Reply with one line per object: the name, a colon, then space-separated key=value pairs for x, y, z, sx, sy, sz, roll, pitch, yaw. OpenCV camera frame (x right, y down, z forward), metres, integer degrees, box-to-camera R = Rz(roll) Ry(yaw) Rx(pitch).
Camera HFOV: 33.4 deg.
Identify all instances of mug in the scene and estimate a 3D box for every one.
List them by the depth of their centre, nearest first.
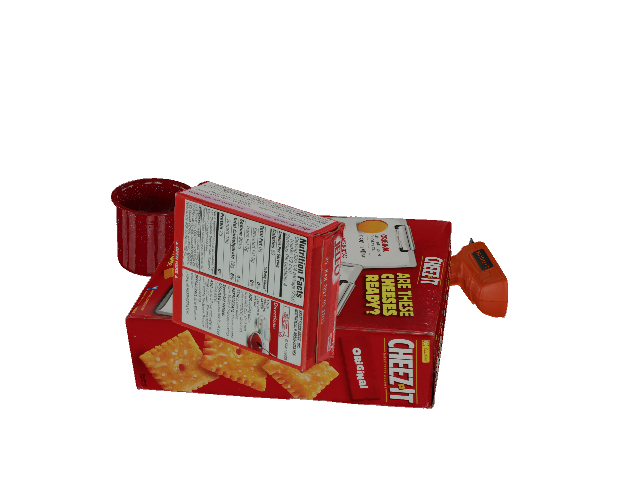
mug: x=-0.188 y=-0.018 z=1.179 sx=0.093 sy=0.081 sz=0.117 roll=-13 pitch=32 yaw=-31

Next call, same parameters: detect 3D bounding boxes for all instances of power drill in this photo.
power drill: x=0.105 y=0.056 z=1.168 sx=0.187 sy=0.057 sz=0.184 roll=-4 pitch=28 yaw=-7

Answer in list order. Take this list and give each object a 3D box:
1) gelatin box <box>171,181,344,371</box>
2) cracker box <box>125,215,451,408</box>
gelatin box: x=-0.032 y=0.017 z=0.536 sx=0.089 sy=0.073 sz=0.030 roll=17 pitch=25 yaw=30
cracker box: x=-0.015 y=0.047 z=0.791 sx=0.214 sy=0.072 sz=0.164 roll=3 pitch=29 yaw=10
